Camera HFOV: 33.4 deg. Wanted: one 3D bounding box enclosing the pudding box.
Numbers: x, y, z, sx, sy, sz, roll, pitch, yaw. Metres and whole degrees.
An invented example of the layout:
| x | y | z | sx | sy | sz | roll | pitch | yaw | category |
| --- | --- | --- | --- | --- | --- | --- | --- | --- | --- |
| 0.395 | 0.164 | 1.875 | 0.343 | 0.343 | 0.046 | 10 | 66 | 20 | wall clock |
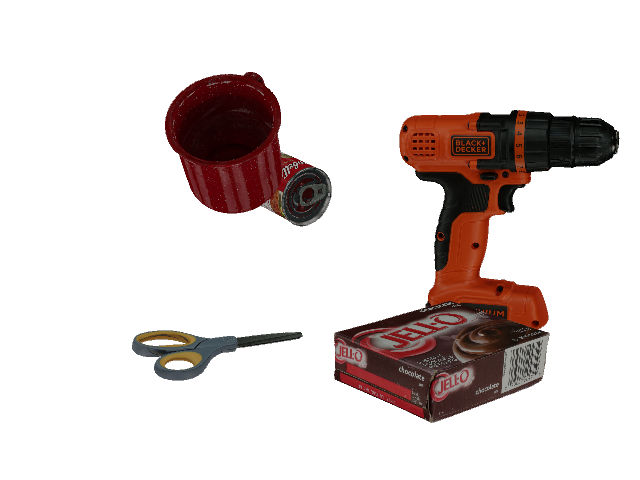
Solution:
| x | y | z | sx | sy | sz | roll | pitch | yaw | category |
| --- | --- | --- | --- | --- | --- | --- | --- | --- | --- |
| 0.078 | 0.075 | 0.694 | 0.113 | 0.039 | 0.090 | -9 | 18 | -40 | pudding box |

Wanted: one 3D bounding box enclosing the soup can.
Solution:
| x | y | z | sx | sy | sz | roll | pitch | yaw | category |
| --- | --- | --- | --- | --- | --- | --- | --- | --- | --- |
| -0.044 | -0.064 | 1.210 | 0.068 | 0.068 | 0.102 | 0 | 19 | -40 | soup can |

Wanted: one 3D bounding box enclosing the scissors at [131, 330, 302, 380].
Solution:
| x | y | z | sx | sy | sz | roll | pitch | yaw | category |
| --- | --- | --- | --- | --- | --- | --- | --- | --- | --- |
| -0.107 | 0.125 | 1.186 | 0.201 | 0.016 | 0.096 | 3 | 26 | -16 | scissors |

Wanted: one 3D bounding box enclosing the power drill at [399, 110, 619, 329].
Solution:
| x | y | z | sx | sy | sz | roll | pitch | yaw | category |
| --- | --- | --- | --- | --- | --- | --- | --- | --- | --- |
| 0.161 | -0.019 | 0.924 | 0.185 | 0.188 | 0.057 | 3 | 13 | 20 | power drill |

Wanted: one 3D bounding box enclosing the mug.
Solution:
| x | y | z | sx | sy | sz | roll | pitch | yaw | category |
| --- | --- | --- | --- | --- | --- | --- | --- | --- | --- |
| -0.071 | -0.086 | 0.884 | 0.093 | 0.117 | 0.081 | 11 | -30 | 11 | mug |
